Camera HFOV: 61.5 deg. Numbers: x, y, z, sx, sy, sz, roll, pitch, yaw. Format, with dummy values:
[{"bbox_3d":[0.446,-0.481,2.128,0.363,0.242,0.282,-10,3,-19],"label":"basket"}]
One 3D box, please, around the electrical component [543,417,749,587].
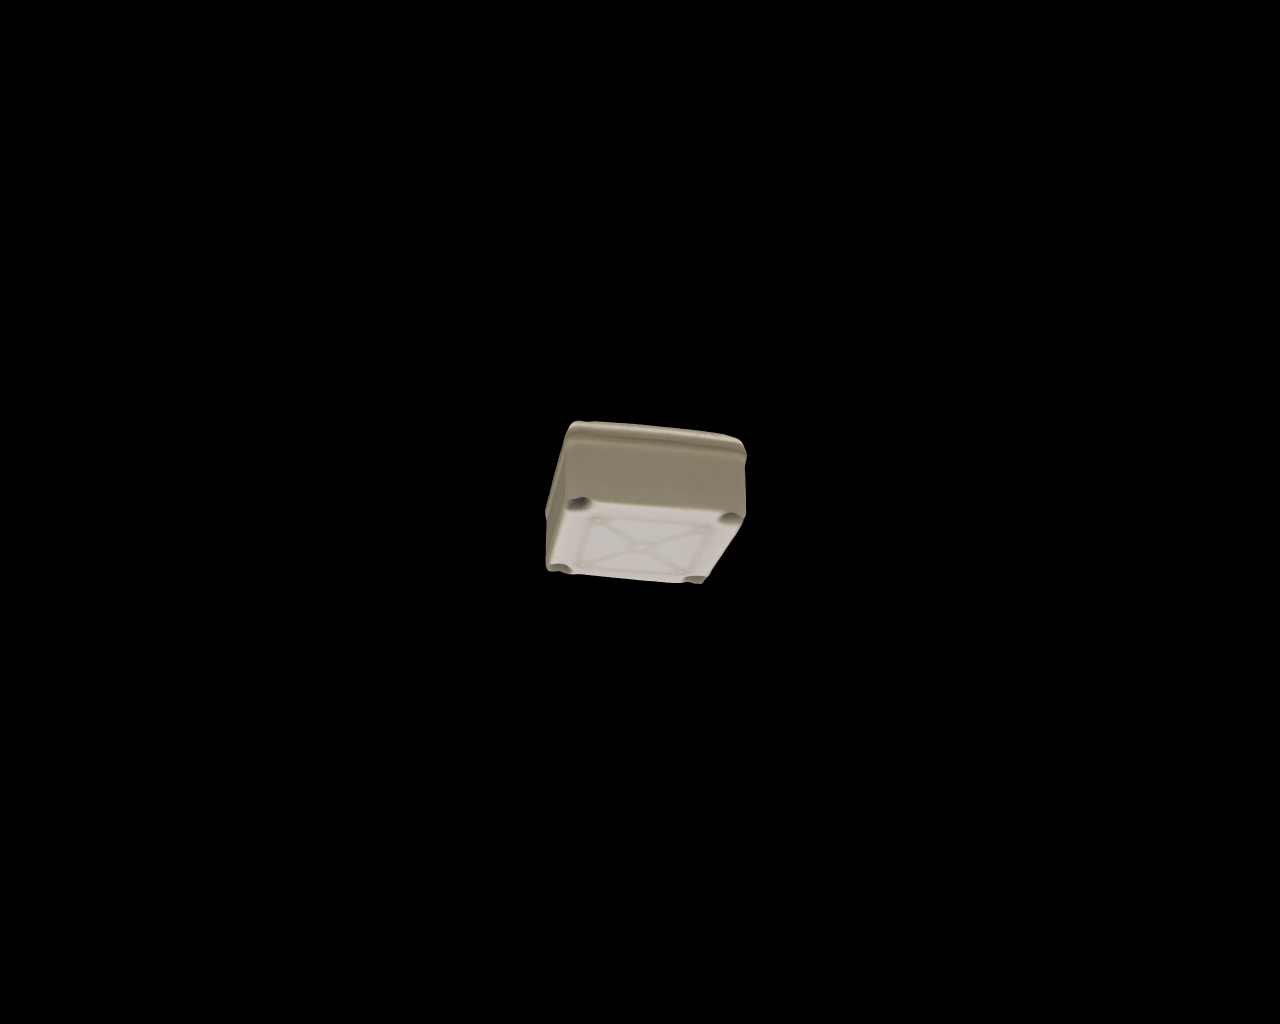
[{"bbox_3d":[0.001,-0.003,0.650,0.109,0.056,0.108,5,-28,-10],"label":"electrical component"}]
